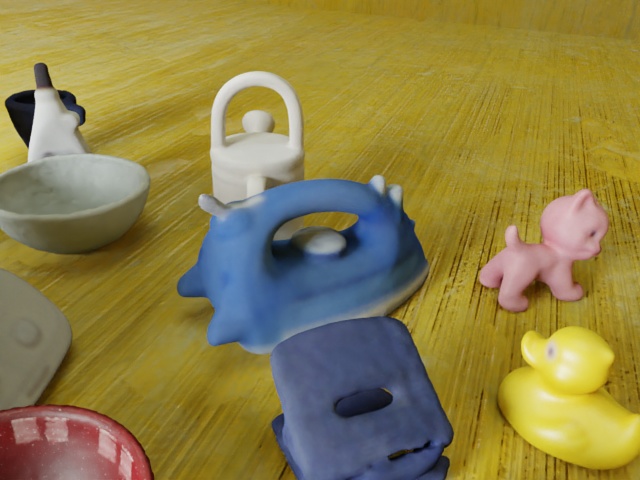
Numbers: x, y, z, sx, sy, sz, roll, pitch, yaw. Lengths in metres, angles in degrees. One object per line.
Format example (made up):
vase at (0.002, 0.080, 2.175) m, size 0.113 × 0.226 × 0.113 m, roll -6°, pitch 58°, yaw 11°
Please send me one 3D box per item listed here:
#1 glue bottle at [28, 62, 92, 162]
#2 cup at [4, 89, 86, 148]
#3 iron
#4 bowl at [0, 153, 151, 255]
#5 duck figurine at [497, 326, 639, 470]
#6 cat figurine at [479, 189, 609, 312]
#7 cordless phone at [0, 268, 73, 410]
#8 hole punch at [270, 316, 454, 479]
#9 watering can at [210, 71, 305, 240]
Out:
glue bottle at (-0.313, -0.122, 0.680) m, size 0.078 × 0.173 × 0.037 m, roll -10°, pitch 32°, yaw -20°
cup at (-0.376, -0.157, 0.813) m, size 0.117 × 0.095 × 0.092 m, roll 12°, pitch 31°, yaw 16°
iron at (0.005, 0.002, 0.522) m, size 0.259 × 0.141 × 0.118 m, roll -15°, pitch 34°, yaw -27°
bowl at (-0.268, -0.032, 0.625) m, size 0.167 × 0.075 × 0.167 m, roll 2°, pitch 30°, yaw -1°
duck figurine at (0.186, 0.105, 0.413) m, size 0.104 × 0.086 × 0.078 m, roll 28°, pitch 38°, yaw 36°
cat figurine at (0.231, 0.000, 0.568) m, size 0.128 × 0.118 × 0.067 m, roll -9°, pitch 32°, yaw -19°
cordless phone at (-0.249, 0.042, 0.389) m, size 0.094 × 0.185 × 0.147 m, roll 3°, pitch 30°, yaw 1°
hole punch at (0.028, 0.114, 0.380) m, size 0.109 × 0.091 × 0.100 m, roll -10°, pitch 32°, yaw -21°
watering can at (-0.068, -0.085, 0.614) m, size 0.101 × 0.194 × 0.172 m, roll -12°, pitch 33°, yaw -24°
